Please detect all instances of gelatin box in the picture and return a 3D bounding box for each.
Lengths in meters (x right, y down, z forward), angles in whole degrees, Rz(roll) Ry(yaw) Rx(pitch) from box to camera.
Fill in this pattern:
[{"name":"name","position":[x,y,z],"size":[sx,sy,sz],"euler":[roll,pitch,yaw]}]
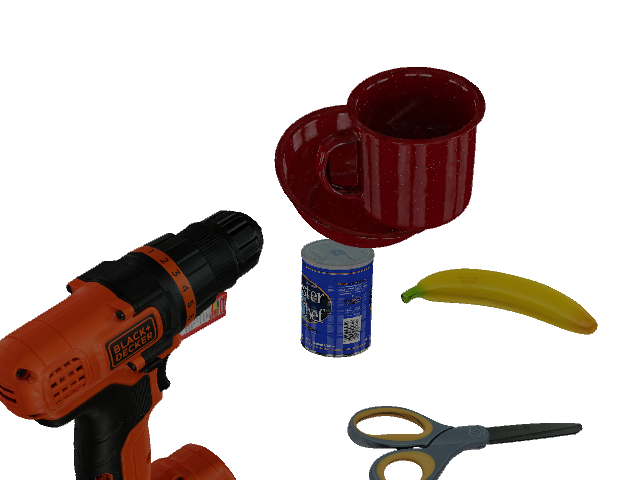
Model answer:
[{"name":"gelatin box","position":[-0.147,0.060,1.029],"size":[0.089,0.030,0.073],"euler":[20,29,30]}]

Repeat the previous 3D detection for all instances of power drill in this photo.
[{"name":"power drill","position":[-0.095,0.090,0.623],"size":[0.057,0.188,0.184],"euler":[21,40,37]}]

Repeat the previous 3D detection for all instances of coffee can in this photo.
[{"name":"coffee can","position":[0.023,0.080,1.511],"size":[0.103,0.140,0.103],"euler":[1,21,0]}]

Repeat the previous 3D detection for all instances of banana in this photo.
[{"name":"banana","position":[0.186,0.061,1.105],"size":[0.198,0.037,0.069],"euler":[7,40,12]}]

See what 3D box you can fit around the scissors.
[{"name":"scissors","position":[0.122,0.177,0.880],"size":[0.201,0.016,0.096],"euler":[7,41,-1]}]

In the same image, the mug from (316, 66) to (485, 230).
[{"name":"mug","position":[0.054,-0.059,0.738],"size":[0.117,0.081,0.093],"euler":[-14,42,-12]}]

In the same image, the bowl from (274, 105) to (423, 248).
[{"name":"bowl","position":[0.036,-0.046,0.948],"size":[0.162,0.162,0.055],"euler":[0,-40,-11]}]
